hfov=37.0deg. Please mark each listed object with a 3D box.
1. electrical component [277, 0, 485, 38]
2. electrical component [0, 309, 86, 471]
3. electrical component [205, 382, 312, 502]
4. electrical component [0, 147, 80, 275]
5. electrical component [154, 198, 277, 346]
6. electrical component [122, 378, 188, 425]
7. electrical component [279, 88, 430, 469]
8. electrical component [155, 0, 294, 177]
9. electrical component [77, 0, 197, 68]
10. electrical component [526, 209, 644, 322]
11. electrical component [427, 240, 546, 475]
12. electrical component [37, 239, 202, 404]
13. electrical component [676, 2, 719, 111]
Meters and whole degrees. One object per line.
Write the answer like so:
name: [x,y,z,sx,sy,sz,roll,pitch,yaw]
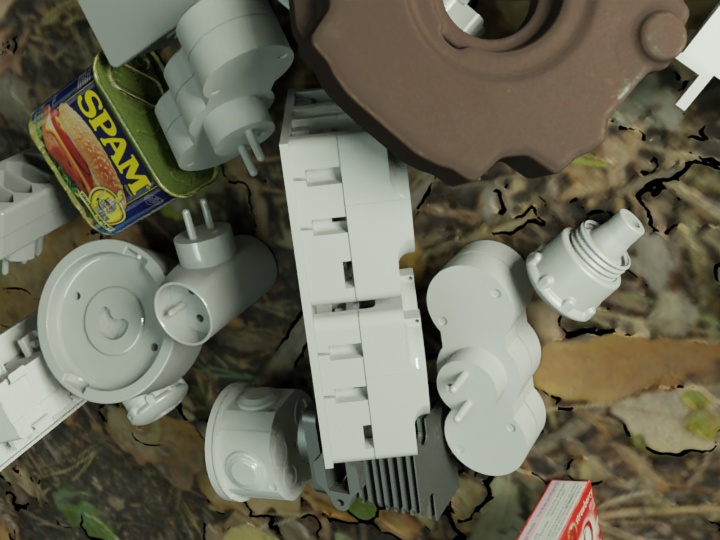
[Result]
electrical component: [0.002,-0.143,0.555,0.121,0.079,0.063,41,98,5]
electrical component: [-0.229,0.077,0.767,0.063,0.121,0.078,-15,106,31]
electrical component: [-0.065,0.116,0.722,0.051,0.080,0.080,-1,114,24]
electrical component: [-0.236,-0.031,0.739,0.047,0.083,0.075,25,124,16]
electrical component: [-0.094,-0.005,0.676,0.043,0.077,0.079,0,114,30]
electrical component: [-0.158,0.078,0.777,0.048,0.048,0.062,-41,81,37]
electrical component: [0.000,0.000,0.598,0.060,0.105,0.186,-6,114,1]
electrical component: [-0.072,-0.088,0.600,0.073,0.052,0.138,64,155,12]
electrical component: [-0.120,-0.176,0.613,0.100,0.048,0.099,-21,98,40]
electrical component: [0.124,-0.006,0.574,0.048,0.048,0.062,45,120,2]
electrical component: [0.068,0.060,0.620,0.052,0.074,0.138,4,116,28]
electrical component: [-0.157,0.035,0.733,0.108,0.060,0.108,-1,87,21]
electrical component: [0.185,-0.103,0.490,0.064,0.042,0.081,36,127,4]
